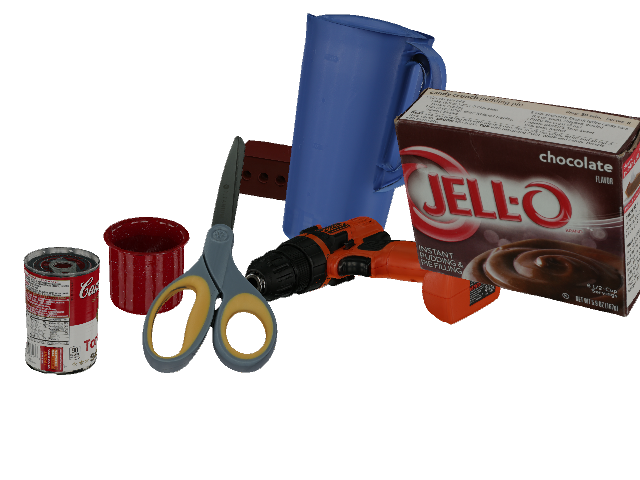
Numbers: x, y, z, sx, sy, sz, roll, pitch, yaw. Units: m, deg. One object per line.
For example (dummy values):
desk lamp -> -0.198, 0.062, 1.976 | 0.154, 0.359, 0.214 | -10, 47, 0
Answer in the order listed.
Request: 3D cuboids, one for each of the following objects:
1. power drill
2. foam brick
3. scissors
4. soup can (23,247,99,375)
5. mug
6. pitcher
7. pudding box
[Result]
power drill -> 0.051, 0.025, 0.943 | 0.188, 0.057, 0.184 | 11, 22, 35
foam brick -> -0.062, -0.086, 1.313 | 0.078, 0.053, 0.051 | 9, 30, 14
scissors -> -0.054, 0.012, 0.736 | 0.096, 0.201, 0.016 | 20, -35, 8
soup can -> -0.240, 0.065, 0.989 | 0.068, 0.102, 0.068 | 5, 19, -2
mug -> -0.201, 0.025, 1.193 | 0.093, 0.081, 0.117 | -19, 35, -39
pitcher -> 0.039, -0.108, 1.112 | 0.145, 0.243, 0.149 | 10, 16, -2
pudding box -> 0.095, -0.020, 0.502 | 0.114, 0.090, 0.039 | 11, 44, 31
